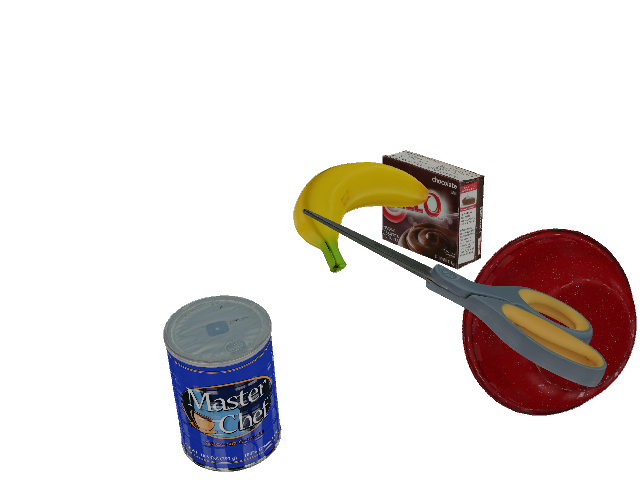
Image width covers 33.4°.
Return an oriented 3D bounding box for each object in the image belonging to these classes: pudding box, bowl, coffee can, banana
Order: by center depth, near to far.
[{"bbox_3d":[0.027,-0.030,0.849,0.037,0.069,0.197,-35,1,33],"label":"banana"},{"bbox_3d":[0.201,0.073,0.879,0.162,0.162,0.055,0,7,-16],"label":"bowl"},{"bbox_3d":[-0.094,0.140,1.045,0.103,0.140,0.103,-3,33,2],"label":"coffee can"},{"bbox_3d":[0.109,-0.032,1.049,0.039,0.090,0.114,-19,27,-36],"label":"pudding box"}]

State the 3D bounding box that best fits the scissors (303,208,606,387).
[{"bbox_3d":[0.090,0.025,0.664,0.202,0.016,0.096,33,23,18],"label":"scissors"}]
